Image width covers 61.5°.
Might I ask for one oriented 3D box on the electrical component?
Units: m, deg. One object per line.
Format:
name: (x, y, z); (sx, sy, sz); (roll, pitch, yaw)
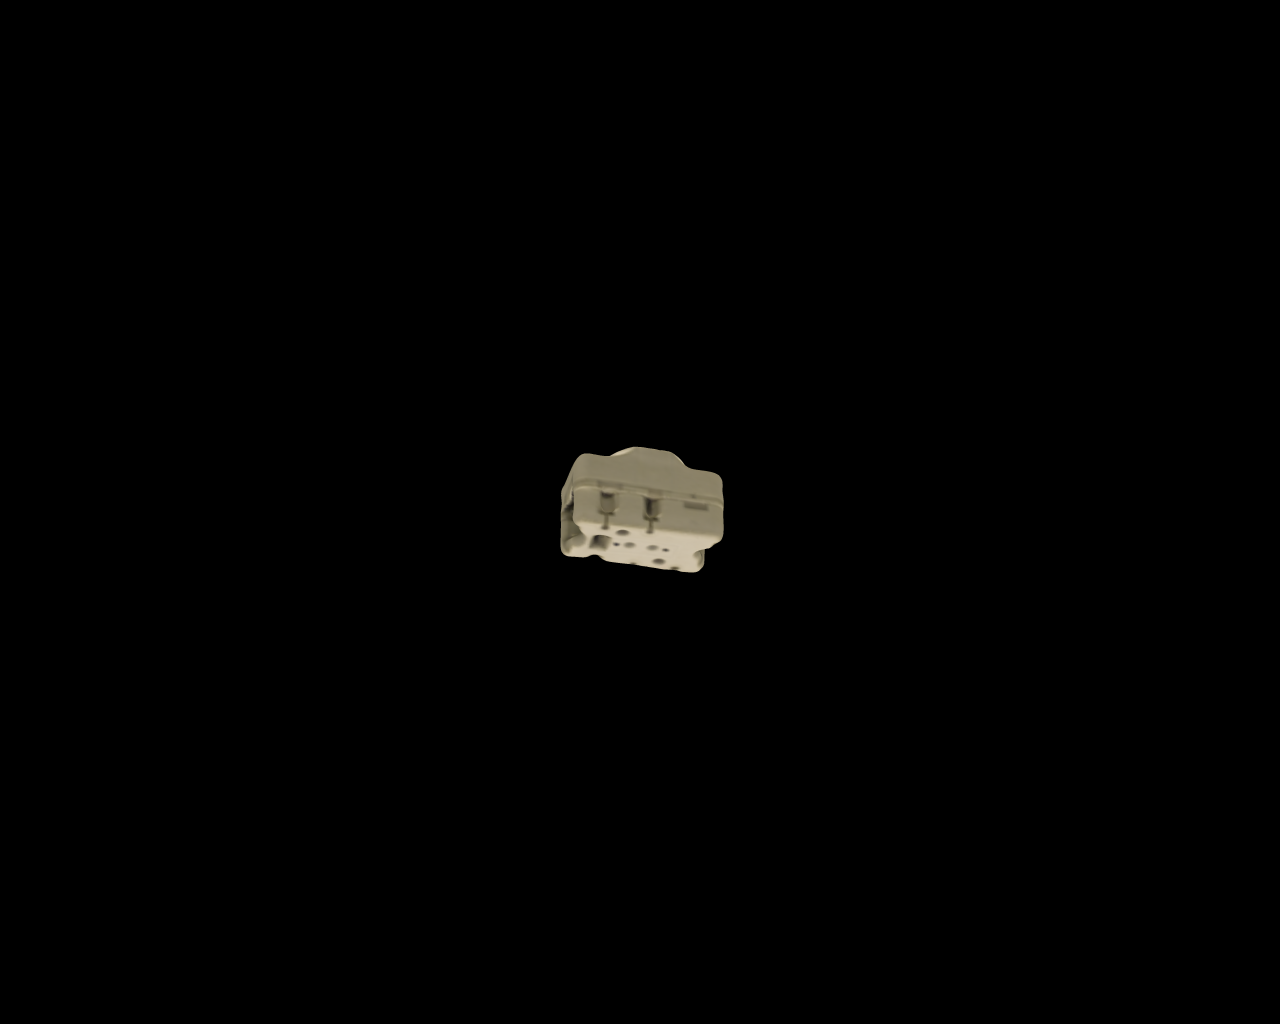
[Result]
electrical component: (0.001, -0.003, 0.650); (0.089, 0.056, 0.050); (8, -32, -14)
